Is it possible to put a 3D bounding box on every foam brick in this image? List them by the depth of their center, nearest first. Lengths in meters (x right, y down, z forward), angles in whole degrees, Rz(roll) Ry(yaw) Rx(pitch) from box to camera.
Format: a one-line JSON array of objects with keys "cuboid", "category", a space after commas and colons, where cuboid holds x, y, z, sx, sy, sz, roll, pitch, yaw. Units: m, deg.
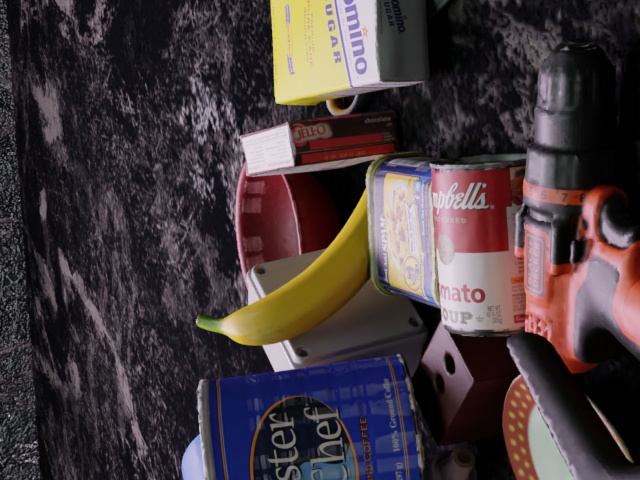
[{"cuboid": [0.099, 0.090, 0.698, 0.078, 0.051, 0.053, 108, 147, -45], "category": "foam brick"}]

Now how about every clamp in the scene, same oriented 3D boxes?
[{"cuboid": [0.131, 0.147, 0.488, 0.210, 0.036, 0.164, 25, 92, 53], "category": "clamp"}]

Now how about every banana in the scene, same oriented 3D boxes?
[{"cuboid": [0.003, 0.016, 0.766, 0.070, 0.197, 0.037, 47, 170, 23], "category": "banana"}]

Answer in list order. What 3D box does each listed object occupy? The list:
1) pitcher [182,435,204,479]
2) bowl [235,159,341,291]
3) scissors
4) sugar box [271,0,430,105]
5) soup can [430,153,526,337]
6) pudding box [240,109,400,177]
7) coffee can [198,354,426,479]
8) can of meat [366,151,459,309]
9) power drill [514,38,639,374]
[{"cuboid": [-0.050, 0.281, 1.017, 0.145, 0.149, 0.243, 54, -176, -43], "category": "pitcher"}, {"cuboid": [-0.024, -0.003, 0.949, 0.162, 0.055, 0.162, 173, 90, -67], "category": "bowl"}, {"cuboid": [0.041, -0.164, 0.803, 0.202, 0.016, 0.096, 130, 128, -59], "category": "scissors"}, {"cuboid": [0.016, -0.152, 0.782, 0.176, 0.048, 0.093, -177, 83, -67], "category": "sugar box"}, {"cuboid": [0.104, 0.001, 0.643, 0.069, 0.068, 0.102, -166, 70, -65], "category": "soup can"}, {"cuboid": [-0.002, -0.075, 0.834, 0.114, 0.089, 0.039, 174, 88, -67], "category": "pudding box"}, {"cuboid": [-0.007, 0.137, 0.724, 0.103, 0.140, 0.103, 172, 90, -87], "category": "coffee can"}, {"cuboid": [0.076, -0.006, 0.717, 0.084, 0.057, 0.102, -164, 69, -63], "category": "can of meat"}, {"cuboid": [0.164, 0.002, 0.521, 0.188, 0.057, 0.184, -144, 47, -63], "category": "power drill"}]
